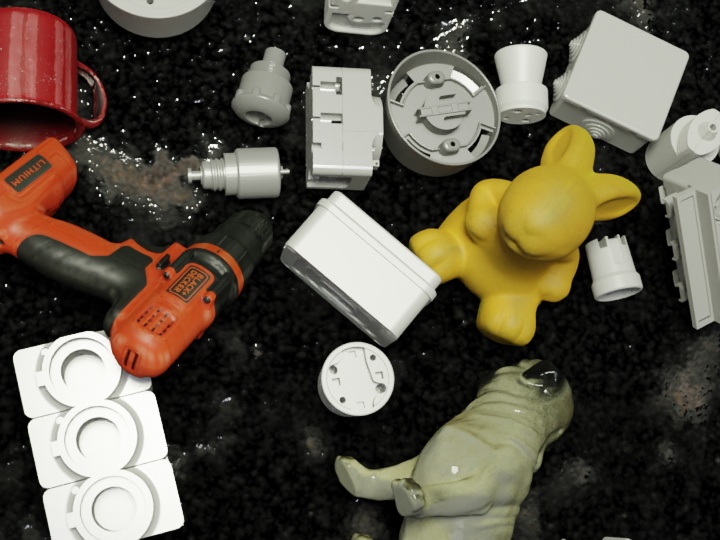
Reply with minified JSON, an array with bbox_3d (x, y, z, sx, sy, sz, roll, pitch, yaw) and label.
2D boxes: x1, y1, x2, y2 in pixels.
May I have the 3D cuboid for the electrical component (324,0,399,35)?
[{"bbox_3d":[0.003,-0.239,0.875,0.054,0.095,0.059,4,77,-9],"label":"electrical component"}]

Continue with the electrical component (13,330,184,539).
[{"bbox_3d":[-0.188,0.124,0.779,0.089,0.061,0.150,-13,80,-12],"label":"electrical component"}]

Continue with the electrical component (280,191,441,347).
[{"bbox_3d":[0.000,0.000,0.831,0.113,0.078,0.057,40,77,1],"label":"electrical component"}]

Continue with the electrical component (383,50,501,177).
[{"bbox_3d":[0.065,-0.126,0.876,0.099,0.064,0.099,2,77,-9],"label":"electrical component"}]

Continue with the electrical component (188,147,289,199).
[{"bbox_3d":[-0.097,-0.076,0.850,0.078,0.040,0.040,-3,78,-10],"label":"electrical component"}]

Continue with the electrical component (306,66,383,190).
[{"bbox_3d":[-0.013,-0.113,0.868,0.056,0.050,0.089,1,78,-9],"label":"electrical component"}]

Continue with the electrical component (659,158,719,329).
[{"bbox_3d":[0.285,-0.025,0.867,0.079,0.063,0.121,-25,118,-14],"label":"electrical component"}]

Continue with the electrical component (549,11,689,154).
[{"bbox_3d":[0.219,-0.158,0.918,0.100,0.048,0.099,25,75,-4],"label":"electrical component"}]

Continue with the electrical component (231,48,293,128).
[{"bbox_3d":[-0.075,-0.149,0.869,0.048,0.048,0.062,14,69,-6],"label":"electrical component"}]

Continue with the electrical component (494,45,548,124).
[{"bbox_3d":[0.136,-0.156,0.905,0.045,0.045,0.055,3,78,-9],"label":"electrical component"}]

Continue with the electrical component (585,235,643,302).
[{"bbox_3d":[0.208,-0.002,0.887,0.040,0.040,0.046,-8,73,-11],"label":"electrical component"}]

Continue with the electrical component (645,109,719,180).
[{"bbox_3d":[0.276,-0.106,0.899,0.043,0.081,0.043,2,77,-9],"label":"electrical component"}]

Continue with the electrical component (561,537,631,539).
[{"bbox_3d":[0.184,0.235,0.826,0.077,0.047,0.065,29,75,-2],"label":"electrical component"}]

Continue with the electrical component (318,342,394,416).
[{"bbox_3d":[-0.005,0.086,0.827,0.055,0.047,0.055,2,77,-9],"label":"electrical component"}]

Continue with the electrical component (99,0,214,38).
[{"bbox_3d":[-0.164,-0.239,0.864,0.108,0.060,0.108,2,77,-9],"label":"electrical component"}]

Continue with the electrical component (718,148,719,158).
[{"bbox_3d":[0.346,-0.105,0.922,0.062,0.061,0.096,-12,80,-12],"label":"electrical component"}]
